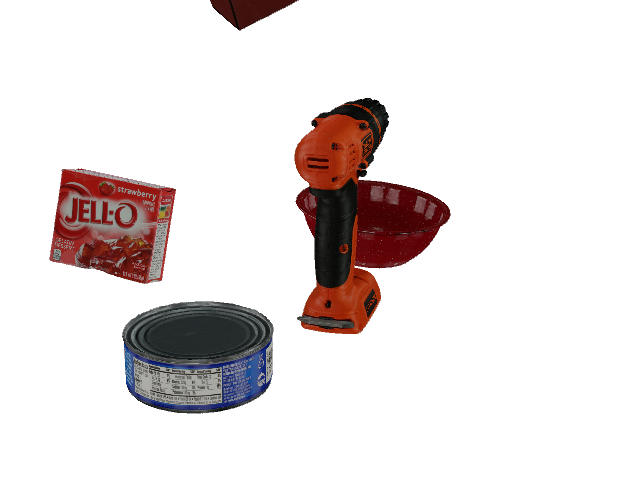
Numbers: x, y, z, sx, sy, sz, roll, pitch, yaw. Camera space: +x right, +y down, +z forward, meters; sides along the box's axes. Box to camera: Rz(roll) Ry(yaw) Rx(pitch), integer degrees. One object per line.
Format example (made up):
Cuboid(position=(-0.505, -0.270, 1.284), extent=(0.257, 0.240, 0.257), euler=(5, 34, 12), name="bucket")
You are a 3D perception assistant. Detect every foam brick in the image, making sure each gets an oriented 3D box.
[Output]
Cuboid(position=(-0.058, -0.232, 0.941), extent=(0.078, 0.051, 0.053), euler=(-31, 47, -15), name="foam brick")

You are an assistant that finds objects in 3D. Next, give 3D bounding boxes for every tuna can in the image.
Cuboid(position=(-0.070, 0.066, 0.613), extent=(0.086, 0.034, 0.086), euler=(0, 18, 0), name="tuna can")

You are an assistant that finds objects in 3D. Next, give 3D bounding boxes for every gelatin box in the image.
Cuboid(position=(-0.160, -0.012, 0.815), extent=(0.089, 0.073, 0.030), euler=(13, 8, 19), name="gelatin box")

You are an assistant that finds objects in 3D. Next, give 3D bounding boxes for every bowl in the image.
Cuboid(position=(0.053, -0.013, 1.119), extent=(0.162, 0.055, 0.162), euler=(4, 21, -2), name="bowl")

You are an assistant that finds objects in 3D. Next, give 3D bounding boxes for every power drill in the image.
Cuboid(position=(0.023, -0.025, 0.940), extent=(0.057, 0.188, 0.184), euler=(4, 19, 18), name="power drill")
